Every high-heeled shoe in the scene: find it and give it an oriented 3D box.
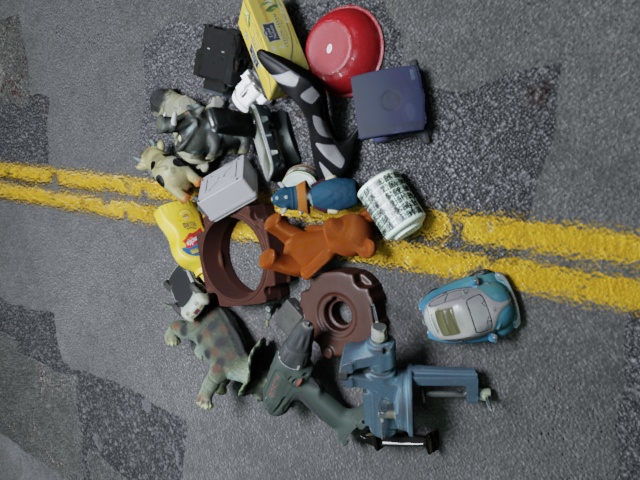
[{"bbox_3d":[-0.034,-0.206,0.936,0.248,0.086,0.145,34,112,-13],"label":"high-heeled shoe"}]

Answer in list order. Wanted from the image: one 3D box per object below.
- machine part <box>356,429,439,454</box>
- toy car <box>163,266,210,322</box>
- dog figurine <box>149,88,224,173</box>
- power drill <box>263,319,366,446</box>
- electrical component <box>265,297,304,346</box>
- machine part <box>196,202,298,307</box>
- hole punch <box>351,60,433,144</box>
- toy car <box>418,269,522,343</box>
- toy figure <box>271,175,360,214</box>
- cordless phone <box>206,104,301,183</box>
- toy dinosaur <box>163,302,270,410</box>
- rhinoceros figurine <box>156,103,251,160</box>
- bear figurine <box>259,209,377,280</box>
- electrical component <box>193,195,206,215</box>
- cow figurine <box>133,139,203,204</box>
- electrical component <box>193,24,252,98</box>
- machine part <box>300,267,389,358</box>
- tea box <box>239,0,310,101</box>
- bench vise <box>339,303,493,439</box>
[{"bbox_3d":[0.140,0.354,0.957,0.139,0.084,0.039,-4,76,24],"label":"machine part"},{"bbox_3d":[-0.295,0.110,1.189,0.073,0.056,0.202,-51,32,1],"label":"toy car"},{"bbox_3d":[-0.299,-0.243,1.172,0.191,0.121,0.172,17,103,47],"label":"dog figurine"},{"bbox_3d":[0.000,0.273,0.989,0.207,0.086,0.232,31,123,-1],"label":"power drill"},{"bbox_3d":[-0.065,0.164,1.086,0.102,0.045,0.078,51,123,18],"label":"electrical component"},{"bbox_3d":[-0.155,0.033,1.106,0.201,0.087,0.201,-9,90,36],"label":"machine part"},{"bbox_3d":[0.116,-0.222,0.881,0.116,0.092,0.142,-9,88,32],"label":"hole punch"},{"bbox_3d":[0.222,0.113,0.845,0.162,0.103,0.109,-18,85,33],"label":"toy car"},{"bbox_3d":[-0.008,-0.076,0.950,0.155,0.057,0.064,-4,57,11],"label":"toy figure"},{"bbox_3d":[-0.129,-0.182,0.997,0.089,0.184,0.146,-18,86,31],"label":"cordless phone"},{"bbox_3d":[-0.220,0.216,1.166,0.192,0.131,0.405,-50,61,13],"label":"toy dinosaur"},{"bbox_3d":[-0.224,-0.213,1.056,0.073,0.190,0.112,19,112,56],"label":"rhinoceros figurine"},{"bbox_3d":[0.001,-0.002,0.967,0.196,0.132,0.120,-24,48,42],"label":"bear figurine"},{"bbox_3d":[-0.245,-0.086,1.189,0.094,0.021,0.063,35,114,27],"label":"electrical component"},{"bbox_3d":[-0.336,-0.153,1.175,0.085,0.127,0.195,-48,26,-6],"label":"cow figurine"},{"bbox_3d":[-0.197,-0.363,1.096,0.115,0.058,0.134,22,108,33],"label":"electrical component"},{"bbox_3d":[0.042,0.135,1.001,0.180,0.056,0.179,5,98,33],"label":"machine part"},{"bbox_3d":[-0.087,-0.357,0.989,0.169,0.068,0.098,67,160,8],"label":"tea box"},{"bbox_3d":[0.157,0.230,0.883,0.241,0.129,0.223,-1,104,10],"label":"bench vise"}]
